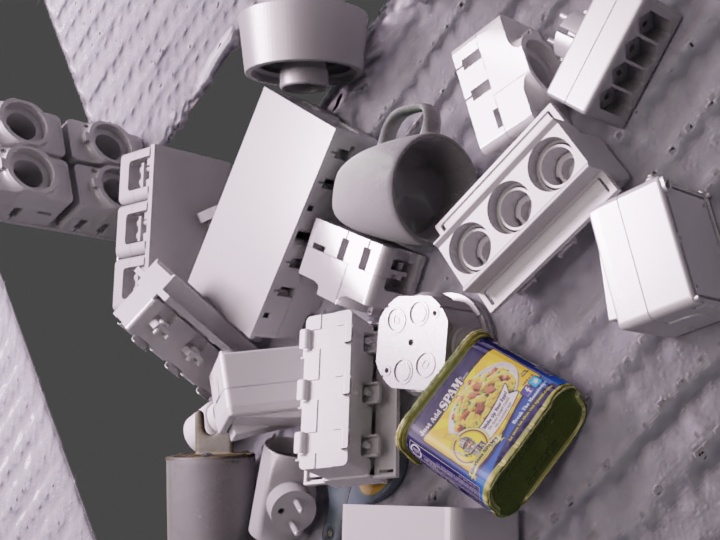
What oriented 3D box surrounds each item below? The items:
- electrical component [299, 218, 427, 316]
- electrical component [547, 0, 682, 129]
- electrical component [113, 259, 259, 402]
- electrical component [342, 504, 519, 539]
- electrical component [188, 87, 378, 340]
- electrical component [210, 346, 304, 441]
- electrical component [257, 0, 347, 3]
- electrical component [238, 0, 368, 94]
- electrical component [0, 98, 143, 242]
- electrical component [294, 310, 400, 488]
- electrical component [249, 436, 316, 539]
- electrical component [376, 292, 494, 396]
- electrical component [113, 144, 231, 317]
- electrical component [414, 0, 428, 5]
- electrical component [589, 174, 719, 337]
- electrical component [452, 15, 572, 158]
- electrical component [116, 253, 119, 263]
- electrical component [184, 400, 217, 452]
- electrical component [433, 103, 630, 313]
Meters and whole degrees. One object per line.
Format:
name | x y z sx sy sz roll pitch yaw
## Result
electrical component | 0.000 0.000 0.849 0.089 0.050 0.055 24 99 45
electrical component | 0.156 -0.150 0.720 0.076 0.047 0.083 40 111 42
electrical component | -0.147 0.056 0.923 0.063 0.121 0.079 -48 35 -6
electrical component | 0.048 0.193 0.746 0.113 0.078 0.057 -10 73 44
electrical component | -0.064 -0.046 0.916 0.105 0.060 0.186 36 108 43
electrical component | -0.069 0.100 0.876 0.061 0.096 0.061 123 139 -62
electrical component | -0.041 -0.262 0.935 0.059 0.054 0.095 36 105 43
electrical component | -0.047 -0.180 0.894 0.108 0.108 0.060 -4 86 45
electrical component | -0.301 -0.099 1.077 0.060 0.186 0.105 -35 59 36
electrical component | -0.012 0.097 0.813 0.079 0.063 0.121 -11 63 27
electrical component | -0.057 0.184 0.859 0.079 0.044 0.077 -140 58 -67
electrical component | 0.054 0.055 0.784 0.080 0.051 0.080 -10 75 44
electrical component | -0.177 -0.032 1.007 0.062 0.089 0.150 -8 77 45
electrical component | 0.000 -0.276 0.829 0.061 0.150 0.089 -48 52 30
electrical component | 0.182 -0.011 0.658 0.061 0.062 0.096 -28 64 39
electrical component | 0.111 -0.128 0.760 0.056 0.050 0.089 -33 61 38
electrical component | -0.209 -0.012 1.067 0.055 0.047 0.055 -10 75 44
electrical component | -0.123 0.134 0.958 0.078 0.040 0.040 -38 57 34
electrical component | 0.117 -0.039 0.726 0.121 0.063 0.078 -48 57 29
